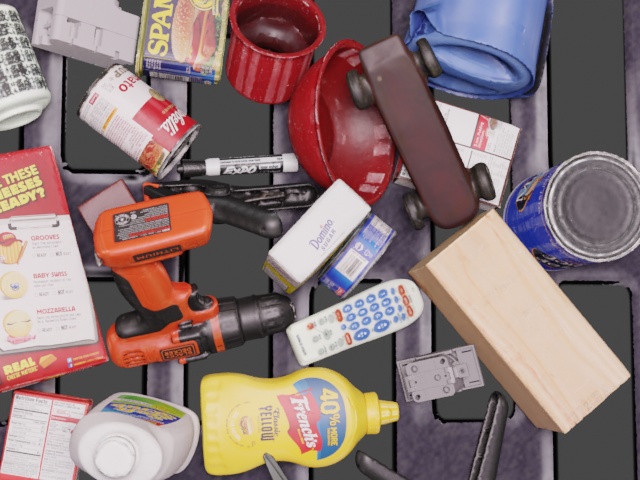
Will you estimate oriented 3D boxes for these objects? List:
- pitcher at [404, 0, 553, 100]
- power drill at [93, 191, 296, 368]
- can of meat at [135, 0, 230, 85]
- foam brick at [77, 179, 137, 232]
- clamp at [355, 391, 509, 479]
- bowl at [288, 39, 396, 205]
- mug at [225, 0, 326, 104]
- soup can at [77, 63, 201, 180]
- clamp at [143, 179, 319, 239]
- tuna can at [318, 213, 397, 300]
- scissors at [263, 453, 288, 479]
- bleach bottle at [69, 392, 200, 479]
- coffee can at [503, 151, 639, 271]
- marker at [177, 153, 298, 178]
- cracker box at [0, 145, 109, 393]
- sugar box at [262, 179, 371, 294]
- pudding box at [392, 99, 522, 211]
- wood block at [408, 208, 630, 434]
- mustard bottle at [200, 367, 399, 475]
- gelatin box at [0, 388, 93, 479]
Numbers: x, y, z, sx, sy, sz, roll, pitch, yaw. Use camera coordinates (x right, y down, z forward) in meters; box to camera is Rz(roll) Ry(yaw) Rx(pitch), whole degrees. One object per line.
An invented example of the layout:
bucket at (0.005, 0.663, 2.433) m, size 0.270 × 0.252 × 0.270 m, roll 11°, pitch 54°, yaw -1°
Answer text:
pitcher at (0.176, -0.267, 1.060) m, size 0.145 × 0.149 × 0.243 m, roll 14°, pitch 77°, yaw 5°
power drill at (-0.120, 0.042, 0.982) m, size 0.184 × 0.187 × 0.057 m, roll -13°, pitch 47°, yaw -4°
can of meat at (-0.135, -0.208, 1.060) m, size 0.084 × 0.057 × 0.102 m, roll 7°, pitch 84°, yaw -7°
foam brick at (-0.192, -0.011, 1.040) m, size 0.053 × 0.051 × 0.078 m, roll -32°, pitch 88°, yaw -7°
clamp at (0.132, 0.270, 1.051) m, size 0.164 × 0.036 × 0.210 m, roll -14°, pitch 89°, yaw -10°
bowl at (0.015, -0.111, 1.037) m, size 0.055 × 0.161 × 0.162 m, roll -4°, pitch 85°, yaw 30°
mug at (-0.045, -0.197, 1.047) m, size 0.093 × 0.082 × 0.117 m, roll 16°, pitch 56°, yaw -4°
soup can at (-0.177, -0.116, 1.042) m, size 0.102 × 0.068 × 0.068 m, roll 37°, pitch 83°, yaw -1°
clamp at (-0.093, -0.032, 1.018) m, size 0.171 × 0.120 × 0.039 m, roll 0°, pitch 103°, yaw 10°
tuna can at (0.035, 0.015, 1.041) m, size 0.034 × 0.086 × 0.086 m, roll 39°, pitch 83°, yaw -1°
scissors at (0.013, 0.286, 1.031) m, size 0.096 × 0.016 × 0.202 m, roll -15°, pitch 100°, yaw -14°
bleach bottle at (-0.158, 0.177, 0.926) m, size 0.102 × 0.251 × 0.068 m, roll 17°, pitch 84°, yaw -4°
coffee can at (0.245, -0.025, 1.036) m, size 0.102 × 0.140 × 0.103 m, roll 0°, pitch 85°, yaw -6°
marker at (-0.082, -0.074, 1.066) m, size 0.121 × 0.020 × 0.020 m, roll -4°, pitch 86°, yaw -11°
cracker box at (-0.307, 0.035, 0.996) m, size 0.164 × 0.072 × 0.214 m, roll -14°, pitch 86°, yaw -27°
sugar box at (-0.006, 0.002, 0.992) m, size 0.048 × 0.176 × 0.093 m, roll 44°, pitch 83°, yaw -2°
pudding box at (0.139, -0.087, 1.083) m, size 0.113 × 0.039 × 0.090 m, roll 17°, pitch 85°, yaw -2°
wood block at (0.193, 0.080, 1.048) m, size 0.090 × 0.091 × 0.206 m, roll -39°, pitch 89°, yaw -8°
mustard bottle at (-0.019, 0.173, 1.037) m, size 0.191 × 0.058 × 0.096 m, roll -3°, pitch 87°, yaw -6°
gelatin box at (-0.263, 0.192, 1.027) m, size 0.073 × 0.030 × 0.089 m, roll 10°, pitch 85°, yaw -3°
